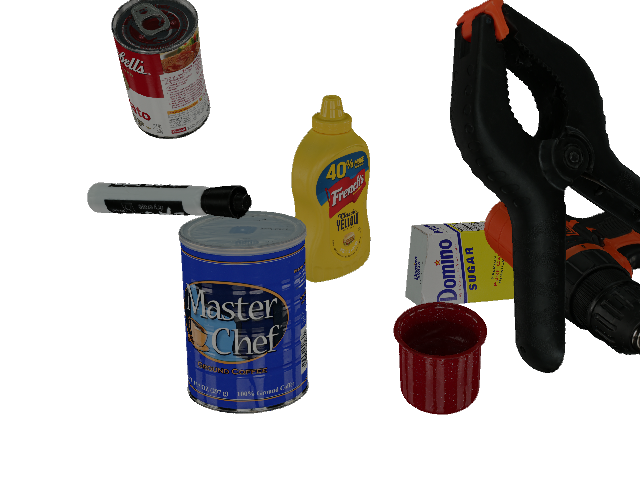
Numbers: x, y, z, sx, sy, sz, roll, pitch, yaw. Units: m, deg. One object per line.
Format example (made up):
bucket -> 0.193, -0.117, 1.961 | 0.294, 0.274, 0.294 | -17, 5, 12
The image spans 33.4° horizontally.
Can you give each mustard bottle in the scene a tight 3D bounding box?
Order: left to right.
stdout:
mustard bottle -> 0.012, -0.058, 1.118 | 0.096, 0.192, 0.058 | -21, 31, -39

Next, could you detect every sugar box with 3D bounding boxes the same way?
sugar box -> 0.191, 0.025, 1.274 | 0.176, 0.093, 0.048 | -5, 20, -24

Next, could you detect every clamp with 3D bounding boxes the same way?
clamp -> 0.105, -0.027, 0.502 | 0.120, 0.171, 0.039 | -41, 9, -27

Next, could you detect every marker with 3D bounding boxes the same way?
marker -> -0.090, -0.024, 0.632 | 0.121, 0.020, 0.020 | 3, 2, 36

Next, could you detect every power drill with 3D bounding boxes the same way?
power drill -> 0.230, 0.008, 0.732 | 0.187, 0.057, 0.185 | -10, 29, -17

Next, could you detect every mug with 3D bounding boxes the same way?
mug -> 0.129, 0.116, 1.094 | 0.093, 0.081, 0.117 | 19, 39, 31

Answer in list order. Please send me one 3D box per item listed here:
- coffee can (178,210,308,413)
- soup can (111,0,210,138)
coffee can -> -0.061, 0.056, 0.876 | 0.103, 0.140, 0.103 | -1, 17, 0
soup can -> -0.128, -0.141, 0.871 | 0.068, 0.068, 0.102 | 0, -36, 2
